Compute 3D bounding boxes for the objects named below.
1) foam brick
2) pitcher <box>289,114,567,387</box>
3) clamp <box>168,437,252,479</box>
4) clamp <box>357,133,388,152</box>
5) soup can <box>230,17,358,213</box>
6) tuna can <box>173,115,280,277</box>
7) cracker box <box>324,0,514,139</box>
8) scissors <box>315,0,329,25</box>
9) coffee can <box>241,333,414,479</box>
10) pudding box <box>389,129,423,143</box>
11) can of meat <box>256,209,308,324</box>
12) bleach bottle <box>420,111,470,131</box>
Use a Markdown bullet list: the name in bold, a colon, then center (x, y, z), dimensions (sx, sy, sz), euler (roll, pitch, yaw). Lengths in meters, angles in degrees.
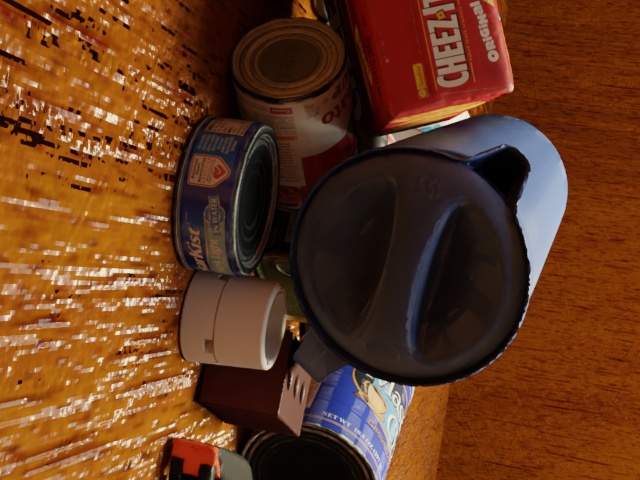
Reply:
- **foam brick**: center (-0.038, 0.088, 0.667), dimensions (0.078, 0.051, 0.053), euler (64, 36, -69)
- **pitcher**: center (0.077, -0.004, 0.671), dimensions (0.242, 0.149, 0.145), euler (-33, 121, -65)
- **clamp**: center (-0.062, 0.191, 0.661), dimensions (0.164, 0.036, 0.210), euler (-59, 154, -53)
- **clamp**: center (0.030, -0.045, 0.859), dimensions (0.120, 0.039, 0.171), euler (127, -31, -44)
- **soup can**: center (-0.013, -0.073, 0.634), dimensions (0.102, 0.068, 0.068), euler (80, 22, -54)
- **tuna can**: center (-0.049, -0.023, 0.581), dimensions (0.086, 0.034, 0.086), euler (9, 90, -78)
- **cracker box**: center (0.042, -0.147, 0.615), dimensions (0.214, 0.072, 0.164), euler (-139, -144, -86)
- **scissors**: center (0.021, -0.187, 0.837), dimensions (0.201, 0.016, 0.096), euler (-64, 159, -55)
- **coffee can**: center (0.009, 0.139, 0.801), dimensions (0.140, 0.103, 0.103), euler (-60, 156, -60)
- **pudding box**: center (0.062, -0.060, 0.956), dimensions (0.113, 0.039, 0.090), euler (14, 85, -49)
- **can of meat**: center (-0.005, 0.001, 0.752), dimensions (0.102, 0.057, 0.084), euler (78, 22, -61)
- **bleach bottle**: center (0.089, -0.123, 1.049), dimensions (0.250, 0.103, 0.068), euler (29, 61, -71)
